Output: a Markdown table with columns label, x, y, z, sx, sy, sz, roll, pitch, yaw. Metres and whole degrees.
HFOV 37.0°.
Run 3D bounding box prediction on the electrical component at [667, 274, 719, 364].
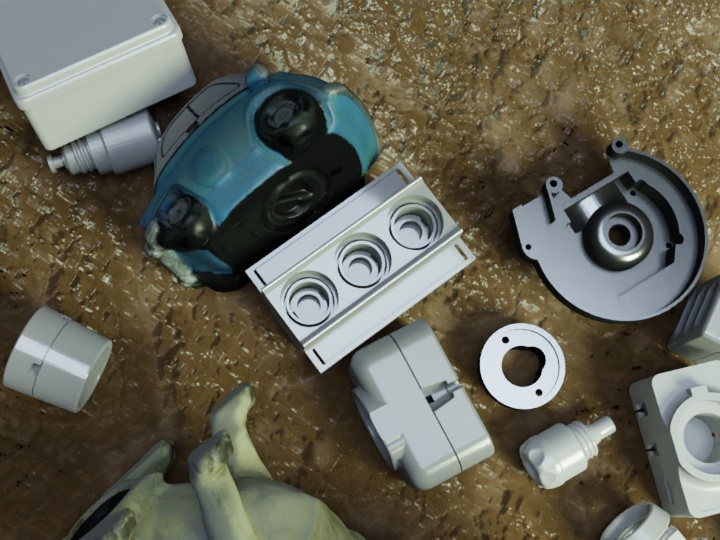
| label | x | y | z | sx | sy | sz | roll | pitch | yaw |
| --- | --- | --- | --- | --- | --- | --- | --- | --- | --- |
| electrical component | 0.251 | 0.042 | 0.691 | 0.077 | 0.065 | 0.047 | 27 | 78 | 2 |

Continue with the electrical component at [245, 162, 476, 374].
| label | x | y | z | sx | sy | sz | roll | pitch | yaw |
| --- | --- | --- | --- | --- | --- | --- | --- | --- | --- |
| electrical component | 0.000 | 0.000 | 0.685 | 0.121 | 0.063 | 0.078 | -36 | 82 | -10 |

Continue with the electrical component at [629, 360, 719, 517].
| label | x | y | z | sx | sy | sz | roll | pitch | yaw |
| --- | --- | --- | --- | --- | --- | --- | --- | --- | --- |
| electrical component | 0.213 | 0.107 | 0.680 | 0.050 | 0.055 | 0.089 | -13 | 79 | -6 |

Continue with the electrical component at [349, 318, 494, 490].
| label | x | y | z | sx | sy | sz | roll | pitch | yaw |
| --- | --- | --- | --- | --- | --- | --- | --- | --- | --- |
| electrical component | 0.034 | 0.087 | 0.674 | 0.059 | 0.053 | 0.095 | -27 | 81 | -9 |

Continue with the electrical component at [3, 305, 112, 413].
| label | x | y | z | sx | sy | sz | roll | pitch | yaw |
| --- | --- | --- | --- | --- | --- | --- | --- | --- | --- |
| electrical component | -0.186 | 0.057 | 0.667 | 0.047 | 0.055 | 0.055 | 25 | 77 | -2 |

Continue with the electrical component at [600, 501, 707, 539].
| label | x | y | z | sx | sy | sz | roll | pitch | yaw |
| --- | --- | --- | --- | --- | --- | --- | --- | --- | --- |
| electrical component | 0.183 | 0.178 | 0.668 | 0.066 | 0.048 | 0.055 | -40 | 91 | -10 |

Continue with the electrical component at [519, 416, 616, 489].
| label | x | y | z | sx | sy | sz | roll | pitch | yaw |
| --- | --- | --- | --- | --- | --- | --- | --- | --- | --- |
| electrical component | 0.135 | 0.112 | 0.685 | 0.061 | 0.035 | 0.035 | -27 | 81 | -11 |

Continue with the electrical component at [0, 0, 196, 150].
| label | x | y | z | sx | sy | sz | roll | pitch | yaw |
| --- | --- | --- | --- | --- | --- | --- | --- | --- | --- |
| electrical component | -0.177 | -0.147 | 0.692 | 0.109 | 0.056 | 0.108 | -26 | 56 | -9 |

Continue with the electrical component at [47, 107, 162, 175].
| label | x | y | z | sx | sy | sz | roll | pitch | yaw |
| --- | --- | --- | --- | --- | --- | --- | --- | --- | --- |
| electrical component | -0.165 | -0.081 | 0.704 | 0.078 | 0.040 | 0.040 | -19 | 80 | -7 |
